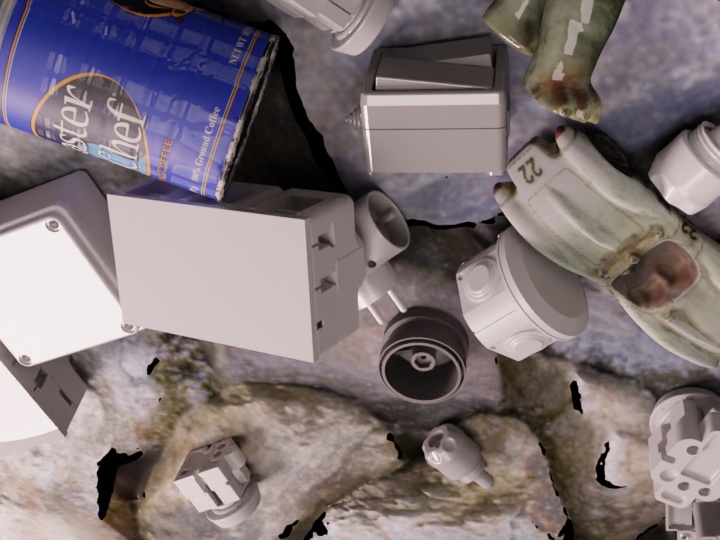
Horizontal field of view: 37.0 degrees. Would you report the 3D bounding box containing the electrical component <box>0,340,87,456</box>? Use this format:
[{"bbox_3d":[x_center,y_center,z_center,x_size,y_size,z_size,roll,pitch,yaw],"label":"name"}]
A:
[{"bbox_3d":[-0.298,0.093,0.823,0.150,0.061,0.089,-17,122,21],"label":"electrical component"}]

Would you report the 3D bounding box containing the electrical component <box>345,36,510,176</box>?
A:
[{"bbox_3d":[0.038,-0.096,0.623,0.096,0.061,0.061,1,127,9],"label":"electrical component"}]

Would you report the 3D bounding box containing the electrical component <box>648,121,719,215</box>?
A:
[{"bbox_3d":[0.204,-0.066,0.629,0.043,0.043,0.062,33,124,-15],"label":"electrical component"}]

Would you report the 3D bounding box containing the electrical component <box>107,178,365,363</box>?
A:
[{"bbox_3d":[-0.077,-0.006,0.676,0.150,0.062,0.089,9,112,30],"label":"electrical component"}]

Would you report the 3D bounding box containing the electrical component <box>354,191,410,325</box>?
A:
[{"bbox_3d":[0.000,0.000,0.706,0.077,0.044,0.079,-32,98,28],"label":"electrical component"}]

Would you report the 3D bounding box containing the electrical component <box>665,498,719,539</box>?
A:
[{"bbox_3d":[0.269,0.188,0.797,0.081,0.063,0.042,-4,127,12],"label":"electrical component"}]

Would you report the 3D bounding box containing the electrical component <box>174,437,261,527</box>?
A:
[{"bbox_3d":[-0.111,0.172,0.862,0.066,0.048,0.055,-22,113,23],"label":"electrical component"}]

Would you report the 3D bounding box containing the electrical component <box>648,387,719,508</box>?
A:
[{"bbox_3d":[0.235,0.120,0.755,0.058,0.057,0.078,22,127,-7],"label":"electrical component"}]

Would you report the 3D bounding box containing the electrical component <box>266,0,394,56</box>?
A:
[{"bbox_3d":[-0.015,-0.151,0.596,0.055,0.066,0.048,29,91,-23],"label":"electrical component"}]

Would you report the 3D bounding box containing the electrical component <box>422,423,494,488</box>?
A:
[{"bbox_3d":[0.078,0.145,0.815,0.035,0.035,0.061,-35,116,30],"label":"electrical component"}]

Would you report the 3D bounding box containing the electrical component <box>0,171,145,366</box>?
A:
[{"bbox_3d":[-0.212,0.001,0.742,0.109,0.056,0.108,-17,122,21],"label":"electrical component"}]

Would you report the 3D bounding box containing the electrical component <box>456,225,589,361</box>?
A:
[{"bbox_3d":[0.104,0.015,0.685,0.080,0.080,0.051,41,128,-20],"label":"electrical component"}]
